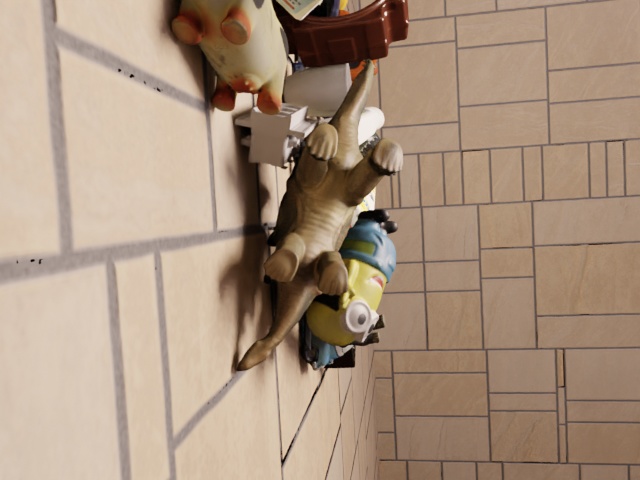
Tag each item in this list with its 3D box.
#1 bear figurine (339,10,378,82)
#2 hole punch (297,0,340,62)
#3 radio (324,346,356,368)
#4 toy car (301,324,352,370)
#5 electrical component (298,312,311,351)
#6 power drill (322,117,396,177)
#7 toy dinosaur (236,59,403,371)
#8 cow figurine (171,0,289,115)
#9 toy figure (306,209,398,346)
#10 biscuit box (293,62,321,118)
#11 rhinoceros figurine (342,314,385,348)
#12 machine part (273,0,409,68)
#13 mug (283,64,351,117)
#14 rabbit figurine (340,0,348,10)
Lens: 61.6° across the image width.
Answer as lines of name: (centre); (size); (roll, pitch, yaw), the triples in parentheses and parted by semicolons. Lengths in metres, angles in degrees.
bear figurine: (0.058, -0.372, 1.097); (0.196, 0.120, 0.131); (-106, -148, -78)
hole punch: (-0.006, -0.398, 0.969); (0.115, 0.092, 0.142); (81, 6, -55)
radio: (0.038, 0.149, 1.129); (0.230, 0.073, 0.130); (-81, 165, -50)
toy car: (0.020, 0.141, 0.927); (0.109, 0.103, 0.161); (51, 35, -74)
electrical component: (-0.034, 0.089, 0.727); (0.074, 0.048, 0.119); (93, -1, -70)
power drill: (0.083, -0.228, 1.262); (0.232, 0.086, 0.207); (47, 4, -3)
toy dinosaur: (0.005, -0.063, 0.645); (0.471, 0.105, 0.198); (-66, -169, -19)
cow figurine: (-0.076, -0.214, 0.463); (0.194, 0.086, 0.127); (65, 30, -62)
toy figure: (0.045, 0.048, 0.681); (0.082, 0.089, 0.180); (33, 61, -26)
biscuit box: (-0.003, -0.283, 1.027); (0.202, 0.063, 0.059); (-4, 91, -82)
rhinoceros figurine: (0.039, 0.105, 0.803); (0.190, 0.112, 0.073); (74, 11, -62)
machine part: (0.032, -0.373, 0.825); (0.087, 0.201, 0.201); (66, 23, -61)
mug: (-0.004, -0.248, 0.861); (0.080, 0.107, 0.109); (65, 21, -70)
rabbit figurine: (0.027, -0.479, 1.221); (0.173, 0.122, 0.162); (-104, 173, -48)
